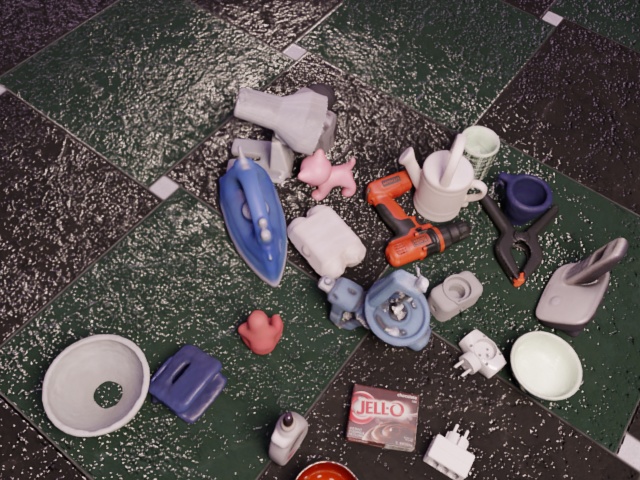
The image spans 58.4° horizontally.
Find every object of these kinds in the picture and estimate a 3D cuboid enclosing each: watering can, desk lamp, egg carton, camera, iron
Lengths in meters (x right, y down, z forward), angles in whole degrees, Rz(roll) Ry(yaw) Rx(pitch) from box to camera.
[{"bbox_3d":[0.241,-0.128,1.123,0.173,0.194,0.101,2,59,-2],"label":"watering can"},{"bbox_3d":[-0.089,-0.211,1.143,0.203,0.213,0.118,6,59,1],"label":"desk lamp"},{"bbox_3d":[0.010,0.004,1.104,0.107,0.069,0.150,-34,66,-21],"label":"egg carton"},{"bbox_3d":[-0.013,-0.285,1.257,0.143,0.101,0.137,33,63,16],"label":"camera"},{"bbox_3d":[-0.119,-0.050,1.087,0.119,0.141,0.258,-15,61,-12],"label":"iron"}]

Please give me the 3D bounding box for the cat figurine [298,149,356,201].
[{"bbox_3d":[0.013,-0.139,1.161,0.128,0.118,0.067,-11,60,-9],"label":"cat figurine"}]

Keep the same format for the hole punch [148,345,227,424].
[{"bbox_3d":[-0.222,0.232,0.942,0.101,0.091,0.109,32,63,15],"label":"hole punch"}]

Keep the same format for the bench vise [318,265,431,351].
[{"bbox_3d":[0.096,0.108,0.958,0.207,0.220,0.121,6,59,1],"label":"bench vise"}]

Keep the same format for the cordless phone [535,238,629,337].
[{"bbox_3d":[0.470,0.079,1.016,0.094,0.185,0.148,28,62,14],"label":"cordless phone"}]

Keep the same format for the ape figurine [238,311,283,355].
[{"bbox_3d":[-0.104,0.153,0.995,0.078,0.092,0.076,3,59,-1],"label":"ape figurine"}]

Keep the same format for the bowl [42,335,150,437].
[{"bbox_3d":[-0.356,0.244,0.937,0.167,0.075,0.167,1,59,-2],"label":"bowl"}]

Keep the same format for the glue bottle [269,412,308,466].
[{"bbox_3d":[-0.048,0.290,0.868,0.037,0.173,0.078,28,62,14],"label":"glue bottle"}]

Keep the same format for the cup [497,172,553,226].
[{"bbox_3d":[0.398,-0.080,1.160,0.117,0.095,0.092,40,65,19],"label":"cup"}]
